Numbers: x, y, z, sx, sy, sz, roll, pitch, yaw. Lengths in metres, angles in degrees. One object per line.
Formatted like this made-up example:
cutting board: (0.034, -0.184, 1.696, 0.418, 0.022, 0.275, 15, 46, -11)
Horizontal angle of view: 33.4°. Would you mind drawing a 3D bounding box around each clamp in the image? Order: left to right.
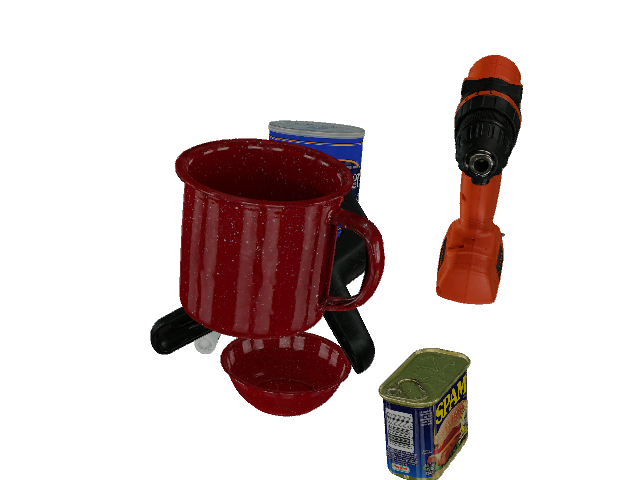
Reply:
clamp: (-0.024, 0.025, 0.794, 0.165, 0.036, 0.209, 0, 33, 16)

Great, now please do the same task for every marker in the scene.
marker: (-0.094, 0.069, 0.991, 0.020, 0.020, 0.121, 0, 23, 7)

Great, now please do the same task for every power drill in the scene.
power drill: (0.134, -0.043, 0.893, 0.057, 0.188, 0.184, 10, 32, 10)

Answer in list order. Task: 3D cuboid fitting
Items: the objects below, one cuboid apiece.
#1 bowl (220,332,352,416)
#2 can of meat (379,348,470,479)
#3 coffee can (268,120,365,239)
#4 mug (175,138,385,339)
bowl: (-0.043, 0.170, 1.320, 0.162, 0.055, 0.162, 3, 23, -1)
can of meat: (0.097, 0.159, 0.971, 0.058, 0.084, 0.101, 8, 24, 29)
coffee can: (-0.009, -0.053, 1.144, 0.103, 0.140, 0.103, 4, 11, -1)
mug: (-0.022, 0.002, 0.564, 0.117, 0.081, 0.093, 15, 26, 17)
